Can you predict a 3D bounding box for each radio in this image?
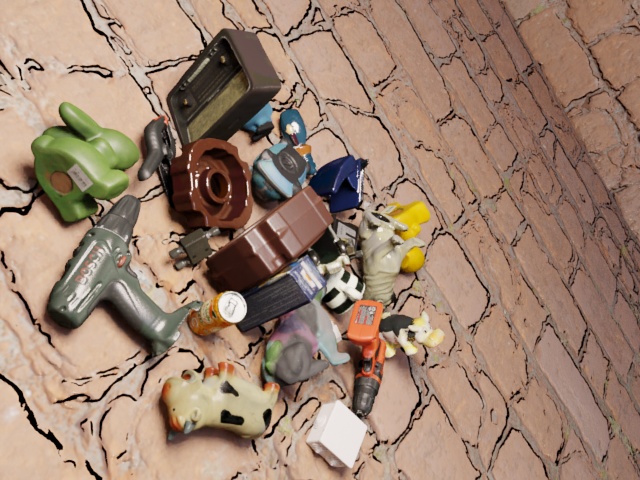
[{"bbox_3d":[-0.182,-0.265,0.972,0.073,0.230,0.131,-14,77,-49],"label":"radio"}]

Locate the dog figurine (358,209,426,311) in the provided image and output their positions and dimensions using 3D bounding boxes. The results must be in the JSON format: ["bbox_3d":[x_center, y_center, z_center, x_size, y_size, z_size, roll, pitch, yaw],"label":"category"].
[{"bbox_3d":[0.118,0.047,1.190,0.121,0.190,0.172,13,26,-32],"label":"dog figurine"}]

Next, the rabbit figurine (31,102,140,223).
[{"bbox_3d":[-0.364,-0.128,0.846,0.159,0.121,0.170,45,28,-10],"label":"rabbit figurine"}]

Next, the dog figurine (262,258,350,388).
[{"bbox_3d":[-0.049,0.146,0.997,0.191,0.108,0.219,-11,75,-42],"label":"dog figurine"}]

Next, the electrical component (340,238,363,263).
[{"bbox_3d":[0.033,0.027,1.135,0.078,0.102,0.045,20,55,-67],"label":"electrical component"}]

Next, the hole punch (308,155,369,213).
[{"bbox_3d":[0.032,-0.128,1.182,0.092,0.142,0.115,15,73,-34],"label":"hole punch"}]

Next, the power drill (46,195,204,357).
[{"bbox_3d":[-0.284,0.064,0.833,0.207,0.086,0.232,47,48,-22],"label":"power drill"}]

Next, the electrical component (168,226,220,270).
[{"bbox_3d":[-0.210,0.013,0.919,0.094,0.063,0.021,-32,59,-15],"label":"electrical component"}]

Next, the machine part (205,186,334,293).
[{"bbox_3d":[-0.087,0.002,0.952,0.087,0.201,0.201,53,45,-6],"label":"machine part"}]

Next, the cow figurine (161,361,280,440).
[{"bbox_3d":[-0.163,0.263,0.854,0.194,0.085,0.127,32,46,-30],"label":"cow figurine"}]

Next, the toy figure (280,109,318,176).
[{"bbox_3d":[-0.047,-0.213,1.195,0.064,0.058,0.154,-15,87,-40],"label":"toy figure"}]

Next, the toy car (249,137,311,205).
[{"bbox_3d":[-0.092,-0.131,1.082,0.109,0.103,0.162,48,31,-15],"label":"toy car"}]

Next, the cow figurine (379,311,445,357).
[{"bbox_3d":[0.186,0.191,1.145,0.068,0.167,0.098,-31,95,-41],"label":"cow figurine"}]

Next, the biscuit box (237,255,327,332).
[{"bbox_3d":[-0.080,0.095,0.916,0.062,0.203,0.059,54,43,-8],"label":"biscuit box"}]

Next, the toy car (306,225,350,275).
[{"bbox_3d":[-0.002,-0.003,1.077,0.056,0.073,0.202,77,-10,-46],"label":"toy car"}]

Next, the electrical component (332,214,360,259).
[{"bbox_3d":[0.057,0.002,1.199,0.119,0.048,0.075,31,53,-27],"label":"electrical component"}]

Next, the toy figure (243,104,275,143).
[{"bbox_3d":[-0.152,-0.297,1.121,0.089,0.082,0.180,-25,85,-57],"label":"toy figure"}]

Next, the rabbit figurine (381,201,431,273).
[{"bbox_3d":[0.203,0.010,1.289,0.162,0.122,0.173,-47,124,-41],"label":"rabbit figurine"}]

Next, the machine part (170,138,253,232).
[{"bbox_3d":[-0.193,-0.096,0.969,0.179,0.056,0.179,15,72,-56],"label":"machine part"}]
